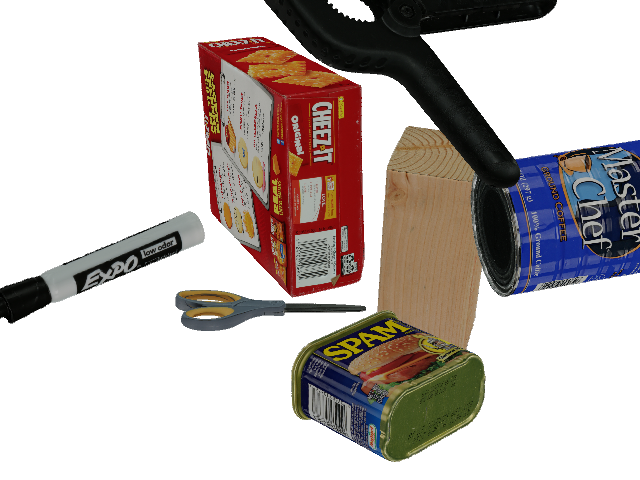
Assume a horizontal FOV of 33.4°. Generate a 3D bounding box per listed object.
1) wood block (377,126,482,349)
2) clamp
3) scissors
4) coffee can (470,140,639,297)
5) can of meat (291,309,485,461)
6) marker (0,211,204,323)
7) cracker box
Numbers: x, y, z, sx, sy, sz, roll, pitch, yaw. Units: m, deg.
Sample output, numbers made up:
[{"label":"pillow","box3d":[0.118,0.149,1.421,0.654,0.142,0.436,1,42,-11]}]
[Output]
[{"label":"wood block","box3d":[0.109,0.006,1.025,0.091,0.206,0.090,10,34,13]},{"label":"clamp","box3d":[0.052,-0.126,0.678,0.209,0.164,0.036,17,-31,-12]},{"label":"scissors","box3d":[-0.058,0.077,1.113,0.202,0.016,0.096,6,19,8]},{"label":"coffee can","box3d":[0.197,-0.018,0.808,0.140,0.103,0.103,-9,1,-8]},{"label":"can of meat","box3d":[0.046,0.095,0.699,0.101,0.057,0.084,-20,29,-39]},{"label":"marker","box3d":[-0.116,0.014,0.564,0.120,0.020,0.020,-24,13,-31]},{"label":"cracker box","box3d":[-0.035,-0.071,0.895,0.072,0.164,0.214,-10,24,-20]}]
